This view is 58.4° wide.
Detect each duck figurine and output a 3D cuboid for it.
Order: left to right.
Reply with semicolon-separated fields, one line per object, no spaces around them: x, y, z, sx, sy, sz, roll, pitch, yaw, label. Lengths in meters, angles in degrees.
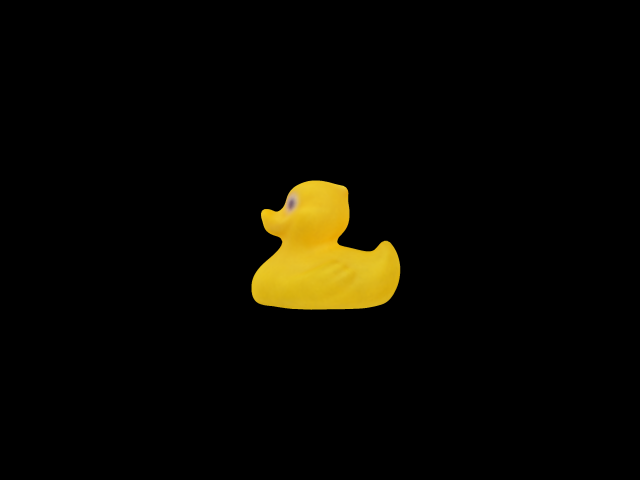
0.004;0.001;0.400;0.104;0.086;0.078;1;4;11;duck figurine
